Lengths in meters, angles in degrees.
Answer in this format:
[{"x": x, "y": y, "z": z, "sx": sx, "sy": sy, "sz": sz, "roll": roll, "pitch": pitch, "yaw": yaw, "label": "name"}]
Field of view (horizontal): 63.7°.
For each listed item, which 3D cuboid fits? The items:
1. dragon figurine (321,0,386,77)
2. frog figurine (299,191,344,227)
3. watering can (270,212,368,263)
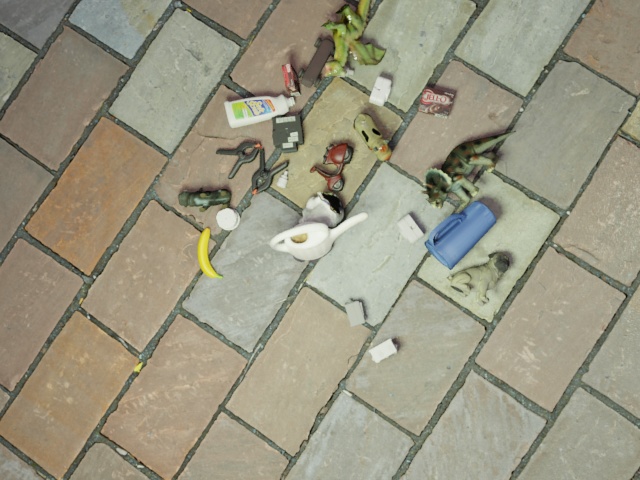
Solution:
[{"x": 0.144, "y": -0.749, "z": 1.894, "sx": 0.415, "sy": 0.122, "sz": 0.241, "roll": -45, "pitch": 106, "yaw": -17, "label": "dragon figurine"}, {"x": 0.006, "y": -0.094, "z": 1.858, "sx": 0.137, "sy": 0.125, "sz": 0.156, "roll": 39, "pitch": 126, "yaw": -3, "label": "frog figurine"}, {"x": 0.003, "y": -0.010, "z": 1.780, "sx": 0.347, "sy": 0.221, "sz": 0.106, "roll": -14, "pitch": 69, "yaw": 3, "label": "watering can"}]
